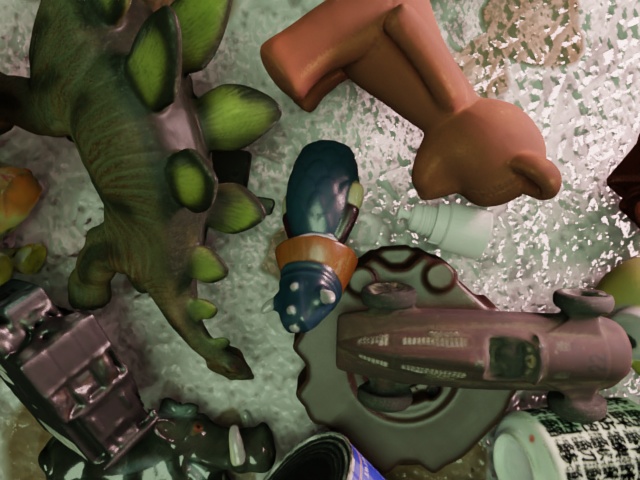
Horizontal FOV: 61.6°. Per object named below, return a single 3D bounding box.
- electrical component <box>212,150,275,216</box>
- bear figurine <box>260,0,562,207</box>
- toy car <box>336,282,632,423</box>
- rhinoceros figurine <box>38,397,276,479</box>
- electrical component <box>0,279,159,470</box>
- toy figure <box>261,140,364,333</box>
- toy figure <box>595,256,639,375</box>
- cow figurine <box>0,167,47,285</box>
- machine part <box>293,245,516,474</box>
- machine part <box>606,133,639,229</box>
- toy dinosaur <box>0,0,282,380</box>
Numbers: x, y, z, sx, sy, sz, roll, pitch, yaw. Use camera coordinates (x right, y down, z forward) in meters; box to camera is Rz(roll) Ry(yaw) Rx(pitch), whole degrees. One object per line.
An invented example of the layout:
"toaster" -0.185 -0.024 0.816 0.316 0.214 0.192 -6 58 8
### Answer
"electrical component" -0.081 -0.050 0.445 0.094 0.021 0.063 11 94 3
"bear figurine" 0.068 -0.086 0.390 0.132 0.120 0.195 -34 96 8
"toy car" 0.113 0.077 0.372 0.202 0.053 0.089 3 99 -1
"rhinoceros figurine" -0.131 0.186 0.442 0.190 0.073 0.112 -5 82 6
"electrical component" -0.195 0.093 0.397 0.115 0.058 0.134 4 126 40
"toy figure" 0.000 -0.002 0.397 0.058 0.064 0.154 22 60 -27
"toy figure" 0.285 0.089 0.401 0.180 0.089 0.082 38 139 6
"cow figurine" -0.288 0.015 0.441 0.098 0.068 0.167 16 93 8
"machine part" 0.066 0.095 0.429 0.179 0.056 0.179 0 95 3
"machine part" 0.301 -0.001 0.335 0.201 0.201 0.087 41 97 0
"toy dinosaur" -0.139 -0.106 0.367 0.199 0.105 0.470 -19 101 31
